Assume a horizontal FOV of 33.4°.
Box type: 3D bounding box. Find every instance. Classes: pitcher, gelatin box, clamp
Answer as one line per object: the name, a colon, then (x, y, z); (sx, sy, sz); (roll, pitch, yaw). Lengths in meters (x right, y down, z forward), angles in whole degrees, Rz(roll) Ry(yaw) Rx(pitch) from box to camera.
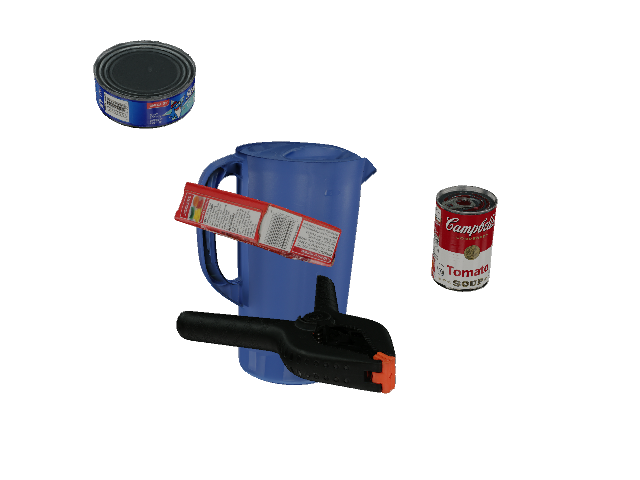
pitcher: (-0.037, 0.021, 1.103); (0.149, 0.243, 0.144); (9, 14, 21)
gelatin box: (-0.040, -0.010, 0.708); (0.073, 0.030, 0.089); (16, -1, 35)
clamp: (0.000, 0.078, 0.914); (0.164, 0.036, 0.210); (-19, 25, -39)

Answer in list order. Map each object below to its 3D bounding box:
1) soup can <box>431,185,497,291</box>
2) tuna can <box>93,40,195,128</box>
soup can: (0.161, -0.002, 1.204); (0.068, 0.102, 0.068); (0, 28, 0)
tuna can: (-0.149, -0.133, 0.909); (0.086, 0.034, 0.086); (3, 43, -3)
